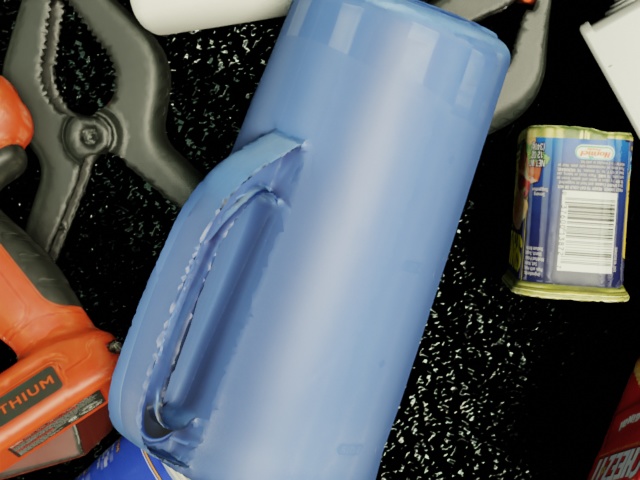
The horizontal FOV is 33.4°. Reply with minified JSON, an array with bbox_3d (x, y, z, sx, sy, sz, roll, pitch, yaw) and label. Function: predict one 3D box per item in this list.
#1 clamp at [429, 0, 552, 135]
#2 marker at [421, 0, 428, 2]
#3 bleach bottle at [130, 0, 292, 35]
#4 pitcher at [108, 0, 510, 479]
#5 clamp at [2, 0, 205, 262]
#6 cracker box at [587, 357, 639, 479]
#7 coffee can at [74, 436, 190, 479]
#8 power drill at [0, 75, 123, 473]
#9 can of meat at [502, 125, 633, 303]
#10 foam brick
[{"bbox_3d":[0.057,-0.082,0.586,0.120,0.039,0.171,31,98,-5],"label":"clamp"},{"bbox_3d":[0.094,-0.159,0.586,0.121,0.020,0.020,-26,94,4],"label":"marker"},{"bbox_3d":[0.022,-0.178,0.556,0.251,0.068,0.102,-10,92,7],"label":"bleach bottle"},{"bbox_3d":[-0.003,0.001,0.516,0.145,0.149,0.243,18,99,-9],"label":"pitcher"},{"bbox_3d":[-0.131,-0.051,0.598,0.164,0.036,0.210,-20,96,5],"label":"clamp"},{"bbox_3d":[0.247,0.084,0.534,0.164,0.072,0.213,32,68,0],"label":"cracker box"},{"bbox_3d":[-0.104,0.171,0.584,0.140,0.103,0.103,-43,92,6],"label":"coffee can"},{"bbox_3d":[-0.196,0.027,0.526,0.184,0.057,0.188,-32,79,-12],"label":"power drill"},{"bbox_3d":[0.129,-0.015,0.557,0.057,0.102,0.084,4,94,6],"label":"can of meat"},{"bbox_3d":[-0.151,0.093,0.592,0.053,0.078,0.051,-17,92,3],"label":"foam brick"}]
